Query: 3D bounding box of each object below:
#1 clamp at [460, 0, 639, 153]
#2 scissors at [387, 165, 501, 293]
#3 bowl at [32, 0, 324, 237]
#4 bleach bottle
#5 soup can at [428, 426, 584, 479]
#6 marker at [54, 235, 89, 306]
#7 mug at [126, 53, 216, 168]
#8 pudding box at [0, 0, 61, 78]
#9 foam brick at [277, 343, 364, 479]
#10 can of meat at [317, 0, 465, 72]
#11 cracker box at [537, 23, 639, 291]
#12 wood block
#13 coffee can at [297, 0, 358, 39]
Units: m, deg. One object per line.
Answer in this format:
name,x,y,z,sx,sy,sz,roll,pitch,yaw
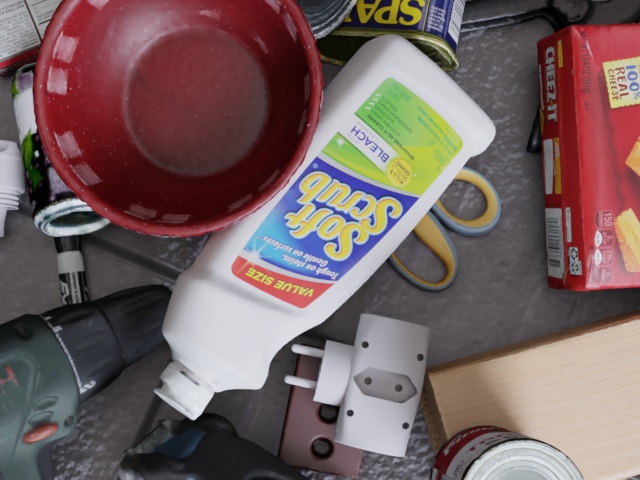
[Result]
clamp,0.154,-0.157,0.719,0.120,0.039,0.171,40,87,-3
scissors,0.047,-0.062,0.716,0.096,0.016,0.202,-29,86,-6
bowl,-0.076,-0.082,0.603,0.162,0.055,0.162,0,90,6
bleach bottle,-0.004,0.001,0.631,0.102,0.068,0.250,41,73,-16
soup can,0.097,0.135,0.563,0.068,0.102,0.068,0,83,-1
marker,-0.160,0.040,0.697,0.020,0.020,0.121,-8,85,-3
mug,-0.097,-0.085,0.673,0.081,0.093,0.117,-14,59,1
pudding box,-0.194,-0.176,0.709,0.090,0.039,0.113,-22,88,-5
foam brick,0.005,0.108,0.679,0.053,0.051,0.078,11,84,-1
can of meat,0.046,-0.160,0.694,0.102,0.057,0.084,8,80,25
cracker box,0.252,-0.055,0.679,0.213,0.072,0.164,-3,92,-7
wood block,0.173,0.099,0.667,0.206,0.090,0.091,-15,85,-3
coffee can,-0.049,-0.194,0.656,0.140,0.102,0.103,29,83,29
